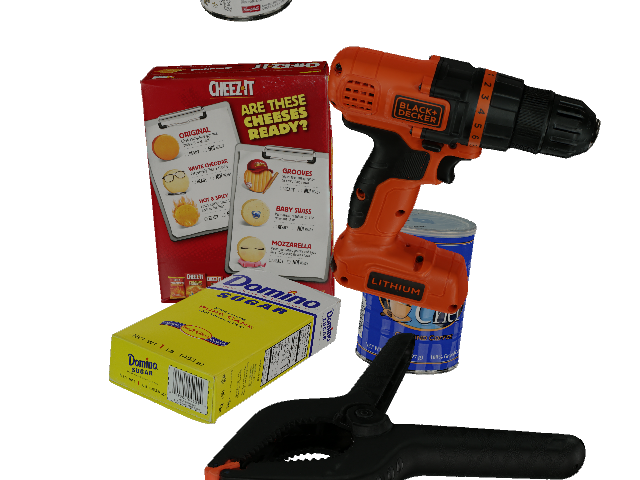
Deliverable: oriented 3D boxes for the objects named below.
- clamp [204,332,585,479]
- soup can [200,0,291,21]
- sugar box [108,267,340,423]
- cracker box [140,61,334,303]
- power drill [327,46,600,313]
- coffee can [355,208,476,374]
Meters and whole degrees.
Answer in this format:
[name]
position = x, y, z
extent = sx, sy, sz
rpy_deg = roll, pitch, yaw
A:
[clamp]
position = 0.023, 0.110, 0.620
extent = 0.209, 0.036, 0.165
rpy_deg = -9, 24, -26
[soup can]
position = -0.053, -0.207, 0.710
extent = 0.068, 0.102, 0.068
rpy_deg = -2, 42, 2
[sugar box]
position = -0.067, 0.073, 0.808
extent = 0.093, 0.048, 0.175
rpy_deg = 19, 27, 25
[cracker box]
position = -0.070, -0.052, 0.978
extent = 0.164, 0.214, 0.072
rpy_deg = -1, 21, 2
[power drill]
position = 0.087, -0.039, 0.760
extent = 0.184, 0.188, 0.057
rpy_deg = 15, 35, 8
[coffee can]
position = 0.092, 0.047, 1.037
extent = 0.103, 0.140, 0.103
rpy_deg = 6, 12, -1
